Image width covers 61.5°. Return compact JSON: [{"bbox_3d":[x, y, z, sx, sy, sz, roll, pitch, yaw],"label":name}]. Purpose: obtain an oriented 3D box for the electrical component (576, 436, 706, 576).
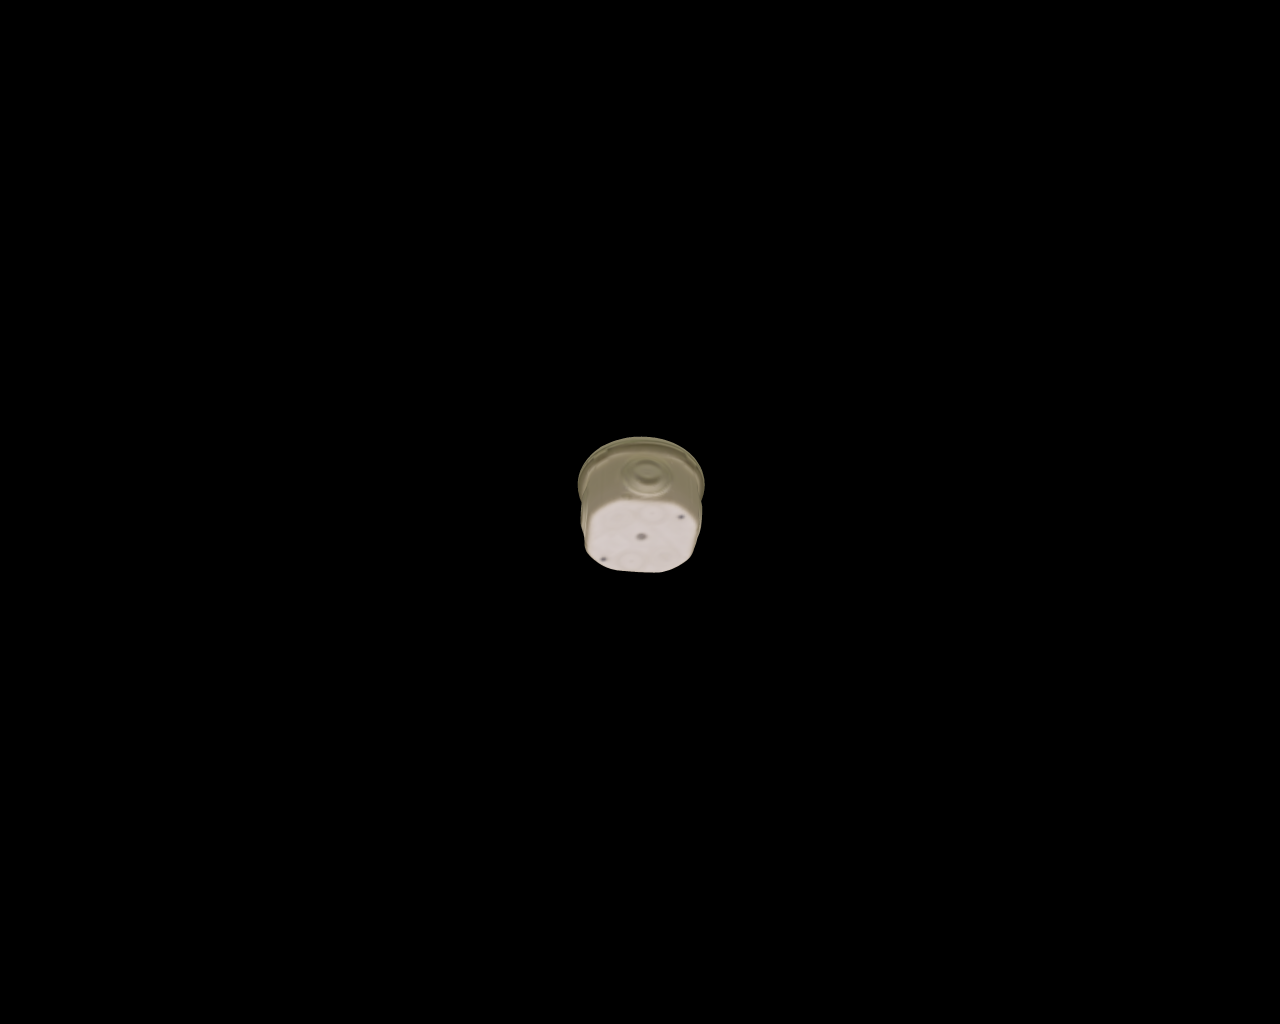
[{"bbox_3d":[0.001,-0.003,0.650,0.080,0.051,0.080,0,-43,0],"label":"electrical component"}]
